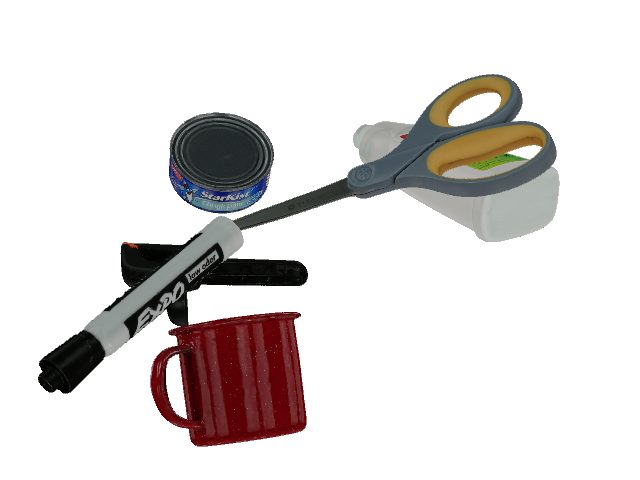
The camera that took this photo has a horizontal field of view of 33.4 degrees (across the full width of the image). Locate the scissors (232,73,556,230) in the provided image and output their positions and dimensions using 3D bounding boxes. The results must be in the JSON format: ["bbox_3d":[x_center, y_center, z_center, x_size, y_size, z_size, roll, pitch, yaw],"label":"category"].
[{"bbox_3d":[0.036,-0.050,0.625,0.202,0.096,0.016,-7,-42,21],"label":"scissors"}]

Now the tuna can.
[{"bbox_3d":[-0.083,-0.064,0.886,0.086,0.086,0.034,0,-38,-11],"label":"tuna can"}]

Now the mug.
[{"bbox_3d":[-0.063,0.097,0.731,0.117,0.081,0.093,-1,-10,-42],"label":"mug"}]

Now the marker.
[{"bbox_3d":[-0.080,0.028,0.482,0.020,0.020,0.120,0,32,45],"label":"marker"}]

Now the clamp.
[{"bbox_3d":[-0.141,0.036,1.070,0.210,0.036,0.164,11,21,37],"label":"clamp"}]

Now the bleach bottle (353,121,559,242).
[{"bbox_3d":[0.112,-0.072,1.058,0.102,0.068,0.251,-12,25,-33],"label":"bleach bottle"}]
